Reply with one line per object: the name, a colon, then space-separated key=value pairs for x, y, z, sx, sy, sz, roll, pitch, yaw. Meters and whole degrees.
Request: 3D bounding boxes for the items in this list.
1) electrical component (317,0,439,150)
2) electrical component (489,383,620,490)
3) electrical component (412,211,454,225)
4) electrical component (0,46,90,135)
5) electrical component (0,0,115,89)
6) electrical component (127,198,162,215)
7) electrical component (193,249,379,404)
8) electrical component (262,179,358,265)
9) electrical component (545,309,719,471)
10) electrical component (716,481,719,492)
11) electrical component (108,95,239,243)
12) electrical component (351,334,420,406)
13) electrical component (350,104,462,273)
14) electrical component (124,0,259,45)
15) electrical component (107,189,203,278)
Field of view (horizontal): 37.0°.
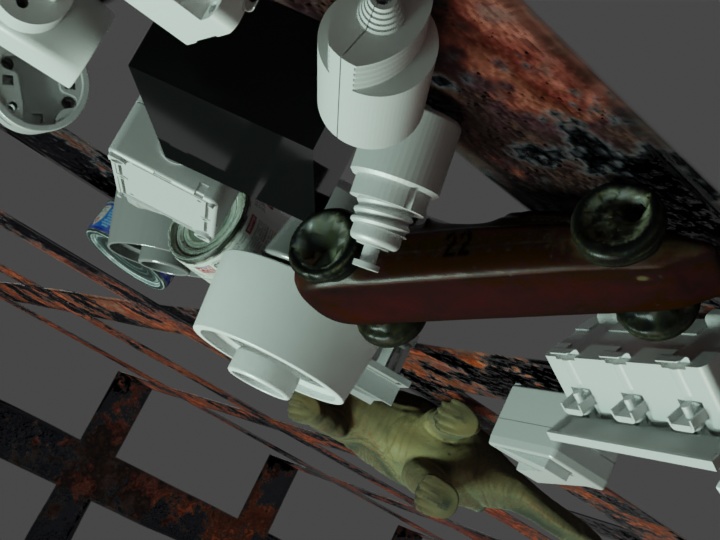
electrical component: x=0.006 y=-0.078 z=0.389 sx=0.043 sy=0.043 sz=0.081 roll=25 pitch=166 yaw=5
electrical component: x=0.148 y=0.131 z=0.834 sx=0.062 sy=0.061 sz=0.096 roll=34 pitch=164 yaw=-25
electrical component: x=0.034 y=-0.006 z=0.595 sx=0.064 sy=0.042 sz=0.081 roll=21 pitch=165 yaw=15
electrical component: x=-0.187 y=-0.104 z=0.616 sx=0.055 sy=0.055 sz=0.047 roll=32 pitch=168 yaw=-21
electrical component: x=-0.154 y=-0.127 z=0.499 sx=0.077 sy=0.043 sz=0.079 roll=32 pitch=165 yaw=-20
electrical component: x=-0.128 y=-0.053 z=0.730 sx=0.061 sy=0.035 sz=0.035 roll=18 pitch=164 yaw=19
electrical component: x=-0.046 y=0.041 z=0.631 sx=0.108 sy=0.060 sz=0.108 roll=25 pitch=166 yaw=7
electrical component: x=-0.024 y=-0.022 z=0.613 sx=0.045 sy=0.055 sz=0.045 roll=25 pitch=165 yaw=7
electrical component: x=0.155 y=0.058 z=0.550 sx=0.063 sy=0.079 sz=0.121 roll=61 pitch=156 yaw=-13
electrical component: x=0.226 y=0.109 z=0.551 sx=0.061 sy=0.096 sz=0.062 roll=19 pitch=165 yaw=37
electrical component: x=-0.094 y=-0.061 z=0.587 sx=0.062 sy=0.061 sz=0.096 roll=27 pitch=166 yaw=-3
electrical component: x=0.013 y=0.070 z=0.851 sx=0.042 sy=0.063 sz=0.081 roll=32 pitch=164 yaw=-16
electrical component: x=0.015 y=-0.038 z=0.460 sx=0.040 sy=0.078 sz=0.040 roll=19 pitch=178 yaw=1
electrical component: x=-0.070 y=-0.117 z=0.394 sx=0.064 sy=0.042 sz=0.081 roll=32 pitch=165 yaw=-32
electrical component: x=-0.143 y=-0.032 z=0.820 sx=0.099 sy=0.064 sz=0.099 roll=12 pitch=168 yaw=3
